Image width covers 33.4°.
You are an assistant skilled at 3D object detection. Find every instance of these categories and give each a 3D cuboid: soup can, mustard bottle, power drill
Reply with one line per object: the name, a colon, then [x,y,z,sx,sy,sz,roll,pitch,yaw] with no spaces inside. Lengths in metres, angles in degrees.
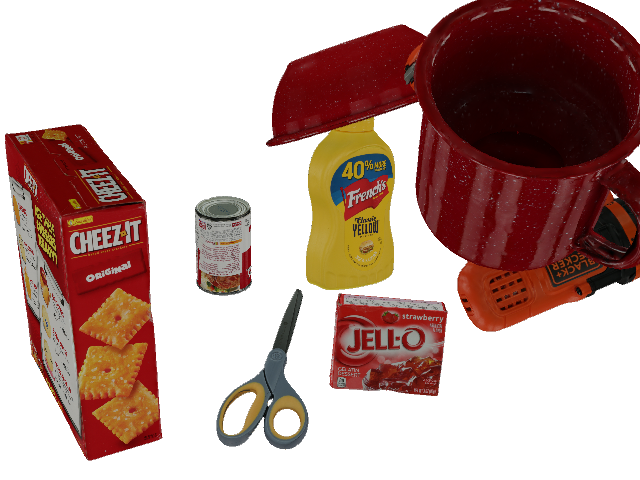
soup can: [-0.117,0.005,1.286,0.068,0.102,0.068,1,26,-1]
mustard bottle: [0.032,-0.051,1.076,0.096,0.192,0.058,-9,18,-33]
power drill: [0.148,-0.057,0.664,0.184,0.187,0.057,-23,-2,-6]

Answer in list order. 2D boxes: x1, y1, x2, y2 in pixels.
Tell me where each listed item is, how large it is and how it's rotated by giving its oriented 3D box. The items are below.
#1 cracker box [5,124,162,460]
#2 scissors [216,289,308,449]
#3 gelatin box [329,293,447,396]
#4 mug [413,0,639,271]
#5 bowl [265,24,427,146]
cracker box: [-0.185,0.037,0.842,0.072,0.214,0.164,-13,31,-25]
scissors: [-0.030,0.131,1.062,0.096,0.016,0.201,21,50,20]
gelatin box: [0.054,0.085,0.863,0.089,0.073,0.030,5,15,0]
mug: [0.091,-0.033,0.436,0.093,0.117,0.081,-39,-25,-21]
bowl: [0.027,-0.121,0.799,0.162,0.055,0.162,-18,8,2]
